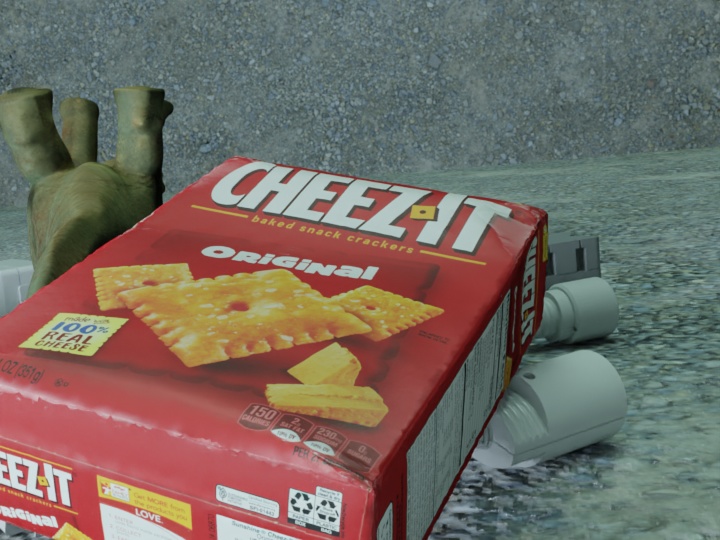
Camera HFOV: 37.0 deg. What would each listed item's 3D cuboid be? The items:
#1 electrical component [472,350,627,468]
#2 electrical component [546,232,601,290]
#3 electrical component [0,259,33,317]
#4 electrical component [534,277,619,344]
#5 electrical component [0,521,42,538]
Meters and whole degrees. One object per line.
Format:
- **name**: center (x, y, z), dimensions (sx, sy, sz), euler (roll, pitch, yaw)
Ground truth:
- **electrical component**: center (0.077, 0.065, 0.486), dimensions (0.081, 0.043, 0.043), euler (-11, 10, -34)
- **electrical component**: center (0.130, 0.006, 0.802), dimensions (0.089, 0.055, 0.050), euler (-9, 9, -20)
- **electrical component**: center (-0.302, 0.027, 0.921), dimensions (0.061, 0.061, 0.096), euler (-13, 11, -40)
- **electrical component**: center (0.132, 0.029, 0.704), dimensions (0.078, 0.040, 0.040), euler (-9, 9, -22)
- **electrical component**: center (-0.119, 0.070, 0.485), dimensions (0.063, 0.078, 0.121), euler (27, 27, 37)
